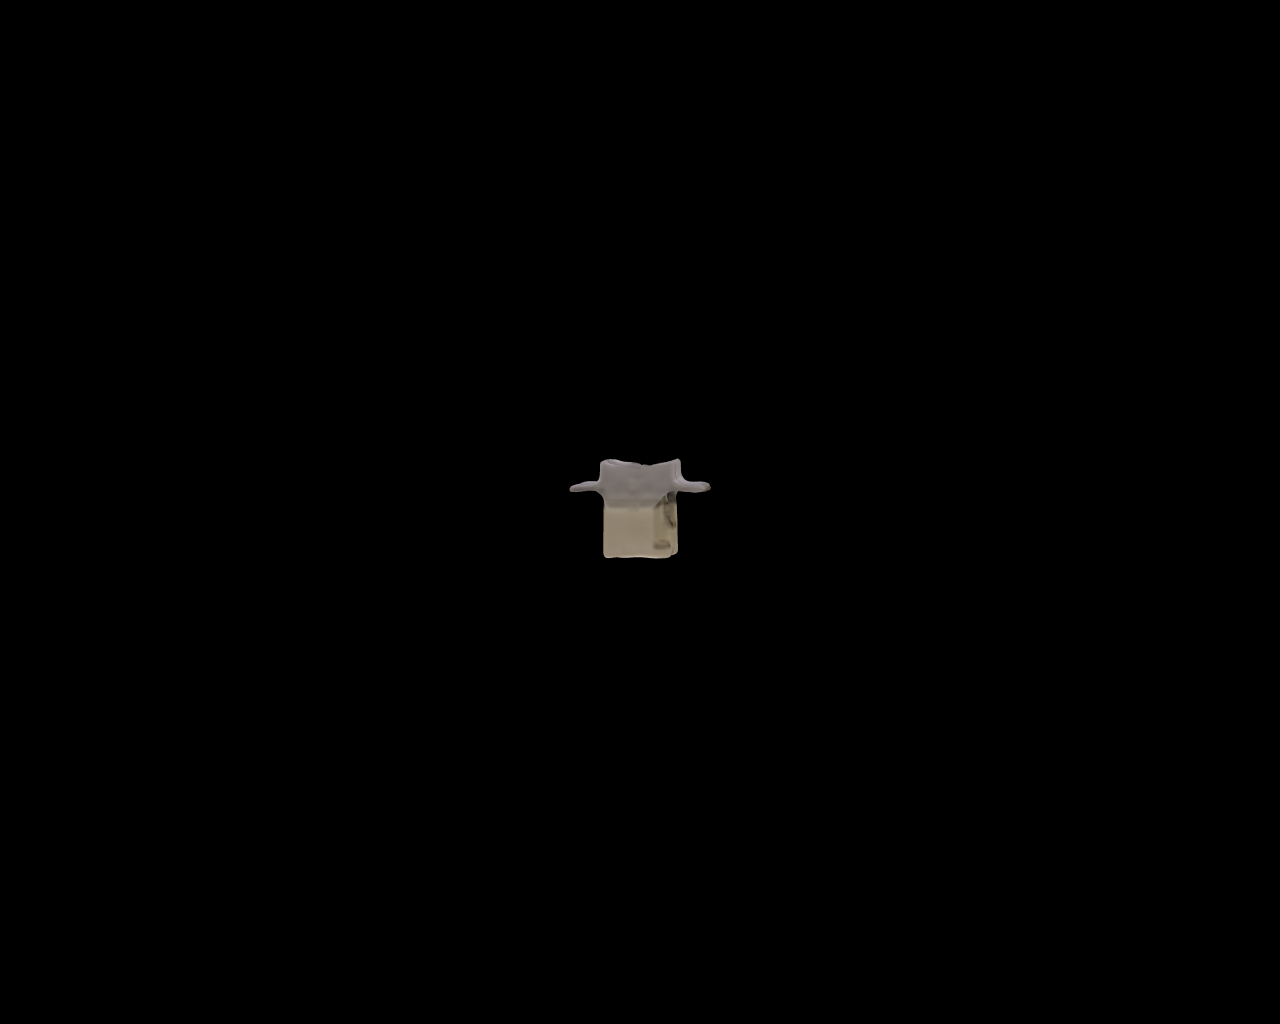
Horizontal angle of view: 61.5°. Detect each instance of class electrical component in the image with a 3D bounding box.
[{"bbox_3d":[0.001,-0.003,0.650,0.081,0.063,0.042,1,4,11],"label":"electrical component"}]
